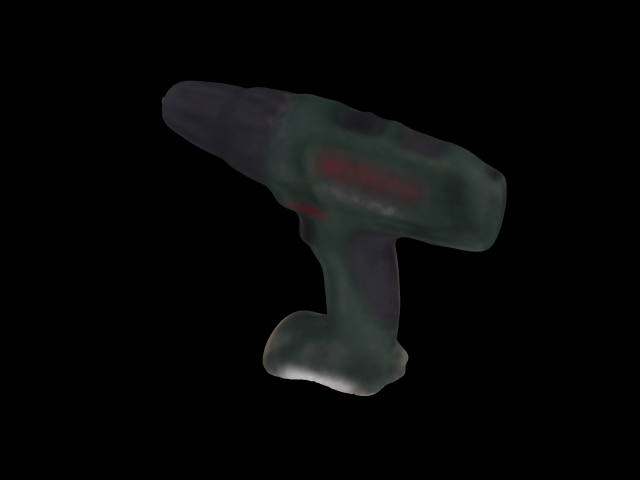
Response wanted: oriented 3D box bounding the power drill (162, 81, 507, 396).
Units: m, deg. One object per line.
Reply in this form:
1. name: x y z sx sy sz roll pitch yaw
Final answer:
1. power drill: 0.004 0.001 0.400 0.229 0.208 0.076 8 32 14
